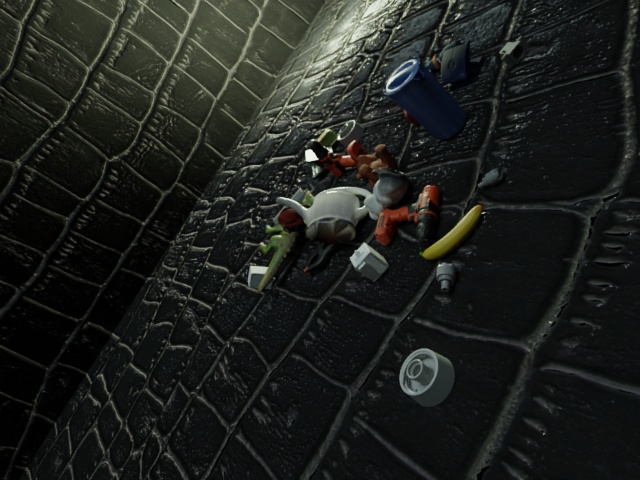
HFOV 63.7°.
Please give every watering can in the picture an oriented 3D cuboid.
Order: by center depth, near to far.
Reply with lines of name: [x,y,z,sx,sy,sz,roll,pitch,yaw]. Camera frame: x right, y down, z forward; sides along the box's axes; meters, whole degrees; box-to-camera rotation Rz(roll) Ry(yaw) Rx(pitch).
watering can: [0.005,-0.083,1.650,0.347,0.102,0.230,-5,42,17]

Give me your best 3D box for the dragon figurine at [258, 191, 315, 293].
dragon figurine: [-0.084,-0.006,1.814,0.240,0.420,0.120,-22,-50,33]

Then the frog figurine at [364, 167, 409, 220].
frog figurine: [0.195,-0.128,1.528,0.123,0.157,0.139,8,18,2]
